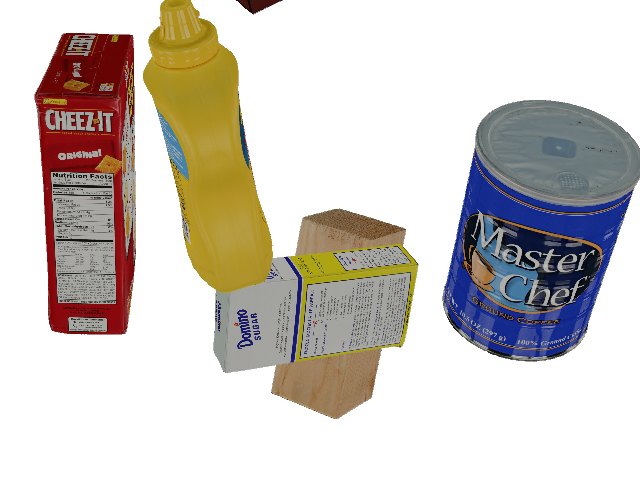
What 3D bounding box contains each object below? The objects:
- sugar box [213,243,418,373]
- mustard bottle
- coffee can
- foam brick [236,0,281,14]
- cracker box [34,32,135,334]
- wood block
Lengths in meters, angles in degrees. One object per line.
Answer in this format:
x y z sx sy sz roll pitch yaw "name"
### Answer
-0.005 0.059 0.950 0.176 0.093 0.048 -4 30 -19 "sugar box"
-0.074 -0.065 0.679 0.058 0.191 0.096 -15 40 -7 "mustard bottle"
0.141 -0.006 0.698 0.102 0.140 0.103 3 41 -3 "coffee can"
-0.045 -0.246 0.941 0.078 0.051 0.053 -30 47 -14 "foam brick"
-0.196 -0.051 0.911 0.072 0.214 0.164 0 27 -7 "cracker box"
0.019 0.078 1.189 0.090 0.206 0.090 18 17 25 "wood block"
